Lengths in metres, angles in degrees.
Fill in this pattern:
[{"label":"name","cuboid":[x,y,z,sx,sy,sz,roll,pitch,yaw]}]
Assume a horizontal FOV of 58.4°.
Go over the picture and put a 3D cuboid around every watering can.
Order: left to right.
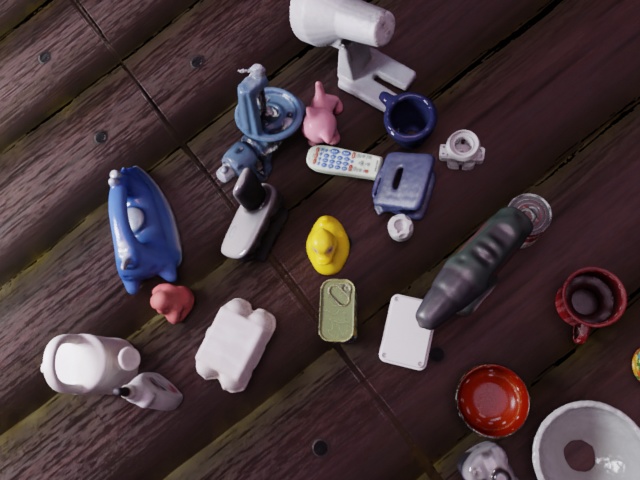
[{"label":"watering can","cuboid":[-0.386,0.205,0.957,0.173,0.194,0.101,-28,73,2]}]

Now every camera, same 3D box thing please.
[{"label":"camera","cuboid":[0.240,0.395,0.852,0.137,0.101,0.143,-28,73,2]}]

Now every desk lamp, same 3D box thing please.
[{"label":"desk lamp","cuboid":[0.062,-0.354,1.008,0.203,0.214,0.118,33,84,16]}]

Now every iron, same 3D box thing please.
[{"label":"iron","cuboid":[-0.342,-0.041,1.038,0.118,0.141,0.258,-18,74,5]}]

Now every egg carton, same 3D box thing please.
[{"label":"egg carton","cuboid":[-0.145,0.180,0.987,0.107,0.069,0.150,23,81,14]}]

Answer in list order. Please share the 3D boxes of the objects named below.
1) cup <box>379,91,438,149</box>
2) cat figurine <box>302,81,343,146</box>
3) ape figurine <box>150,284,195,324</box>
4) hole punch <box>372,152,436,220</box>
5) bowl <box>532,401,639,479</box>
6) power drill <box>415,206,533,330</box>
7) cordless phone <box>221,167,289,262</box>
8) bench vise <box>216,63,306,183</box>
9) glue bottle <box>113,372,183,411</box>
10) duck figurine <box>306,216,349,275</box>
[{"label":"cup","cuboid":[0.151,-0.209,1.019,0.117,0.095,0.092,43,86,17]},{"label":"cat figurine","cuboid":[0.001,-0.223,1.037,0.067,0.118,0.128,-1,76,10]},{"label":"ape figurine","cuboid":[-0.268,0.109,1.014,0.076,0.092,0.078,-16,74,6]},{"label":"hole punch","cuboid":[0.144,-0.097,0.995,0.101,0.091,0.109,15,79,13]},{"label":"bowl","cuboid":[0.398,0.325,0.856,0.167,0.075,0.167,-2,76,9]},{"label":"power drill","cuboid":[0.230,0.057,0.881,0.075,0.208,0.230,40,86,17]},{"label":"cordless phone","cuboid":[-0.131,-0.043,0.979,0.094,0.185,0.148,20,80,14]},{"label":"bench vise","cuboid":[-0.105,-0.194,0.994,0.121,0.220,0.207,17,80,14]},{"label":"glue bottle","cuboid":[-0.290,0.250,0.940,0.078,0.173,0.037,32,84,16]},{"label":"duck figurine","cuboid":[0.009,0.004,0.996,0.077,0.086,0.104,-2,76,9]}]
